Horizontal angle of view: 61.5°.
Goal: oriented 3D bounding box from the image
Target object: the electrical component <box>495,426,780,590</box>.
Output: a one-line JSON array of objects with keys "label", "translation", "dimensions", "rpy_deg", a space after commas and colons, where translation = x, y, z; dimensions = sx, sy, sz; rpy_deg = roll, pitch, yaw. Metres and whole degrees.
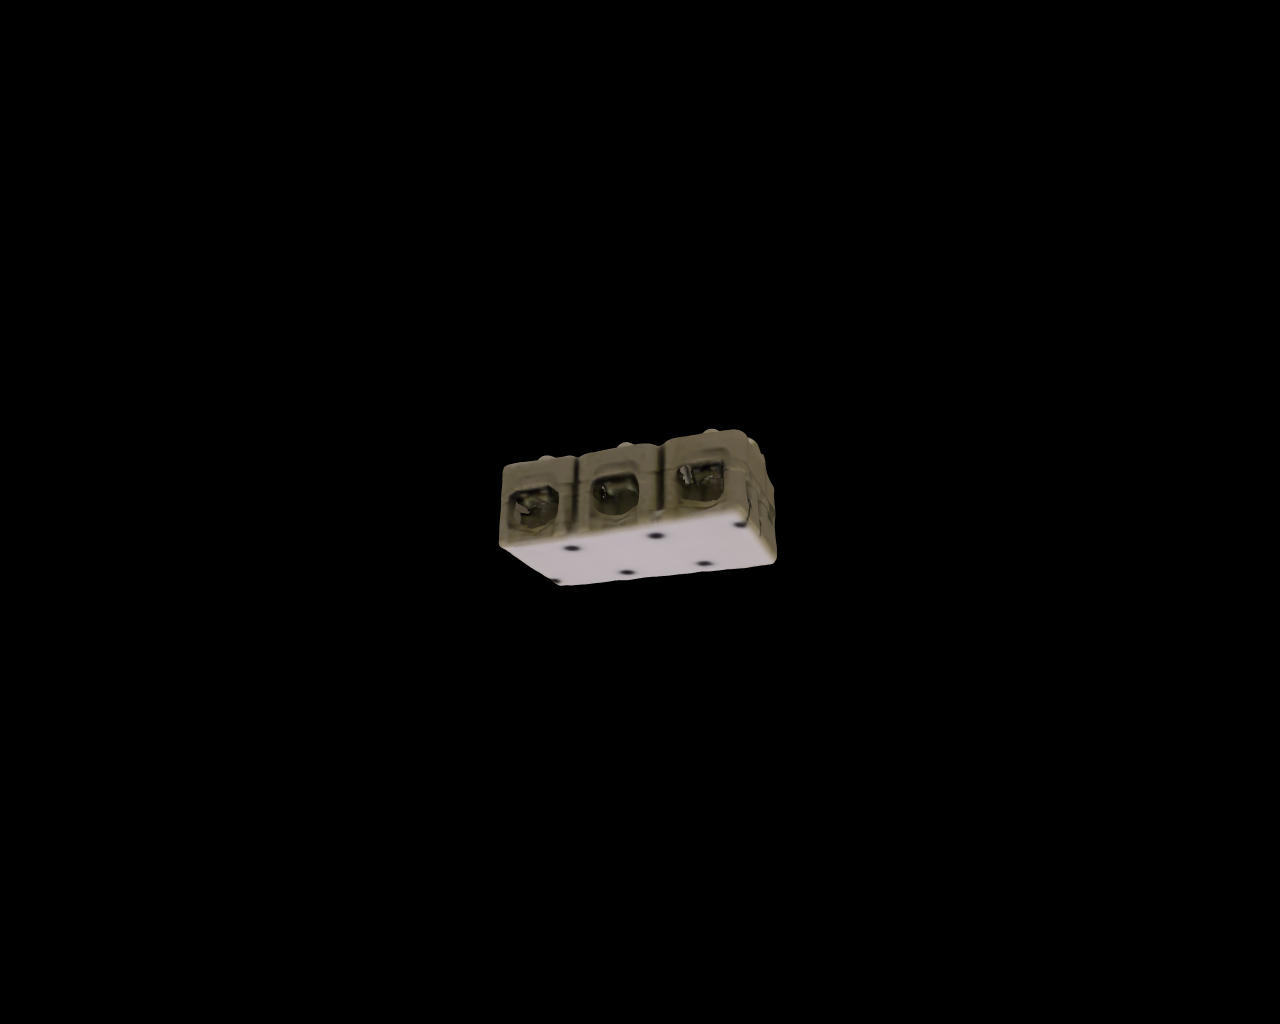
[{"label": "electrical component", "translation": [0.001, -0.003, 0.650], "dimensions": [0.150, 0.062, 0.089], "rpy_deg": [-8, -23, 18]}]
